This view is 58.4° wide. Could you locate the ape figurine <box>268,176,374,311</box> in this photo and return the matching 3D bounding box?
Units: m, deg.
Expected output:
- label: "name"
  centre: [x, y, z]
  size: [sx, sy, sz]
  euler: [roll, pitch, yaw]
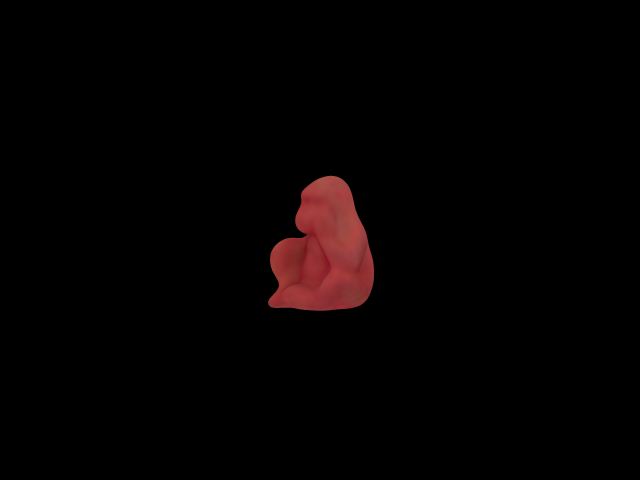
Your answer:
- label: "ape figurine"
  centre: [0.004, 0.001, 0.400]
  size: [0.076, 0.092, 0.077]
  euler: [-3, 7, -26]
